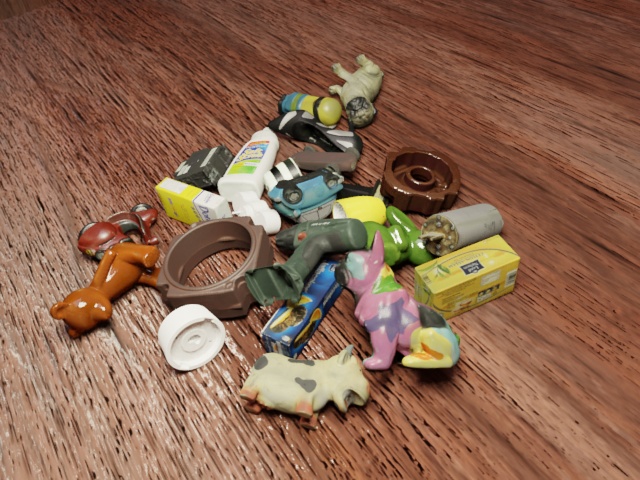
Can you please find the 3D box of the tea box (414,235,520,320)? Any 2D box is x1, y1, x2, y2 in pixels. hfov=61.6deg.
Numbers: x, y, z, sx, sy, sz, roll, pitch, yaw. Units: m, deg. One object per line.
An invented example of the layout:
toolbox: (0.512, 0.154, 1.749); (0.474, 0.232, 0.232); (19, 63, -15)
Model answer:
tea box: (0.254, 0.070, 0.941); (0.170, 0.098, 0.068); (-19, 46, -11)

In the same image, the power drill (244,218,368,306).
power drill: (-0.040, 0.032, 0.958); (0.232, 0.085, 0.207); (-9, 19, 39)

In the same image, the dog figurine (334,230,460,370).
dog figurine: (0.121, 0.096, 0.859); (0.192, 0.108, 0.219); (-4, 81, 8)

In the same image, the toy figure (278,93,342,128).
toy figure: (-0.029, -0.340, 1.405); (0.180, 0.089, 0.082); (20, 96, 22)

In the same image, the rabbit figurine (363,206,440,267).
rabbit figurine: (0.148, 0.018, 1.024); (0.170, 0.121, 0.159); (2, 36, -14)

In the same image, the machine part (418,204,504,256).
machine part: (0.267, -0.021, 0.997); (0.243, 0.079, 0.079); (-12, 36, -43)

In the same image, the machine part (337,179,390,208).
machine part: (0.091, -0.103, 1.187); (0.139, 0.039, 0.084); (9, 56, 16)

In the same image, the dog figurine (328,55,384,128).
dog figurine: (0.126, -0.381, 1.429); (0.172, 0.121, 0.191); (-23, 60, -8)

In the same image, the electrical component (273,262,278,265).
electrical component: (-0.065, 0.077, 1.044); (0.094, 0.021, 0.063); (29, 57, 32)

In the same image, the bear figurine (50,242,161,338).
bear figurine: (-0.395, 0.098, 1.017); (0.132, 0.120, 0.196); (14, 51, 18)

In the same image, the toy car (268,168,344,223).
toy car: (-0.024, -0.086, 1.141); (0.162, 0.102, 0.109); (-19, 21, -11)

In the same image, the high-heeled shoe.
high-heeled shoe: (-0.016, -0.243, 1.317); (0.249, 0.086, 0.145); (0, 51, 11)

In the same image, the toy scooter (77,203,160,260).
toy scooter: (-0.420, -0.007, 1.159); (0.184, 0.075, 0.135); (-32, 50, -26)

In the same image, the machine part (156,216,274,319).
machine part: (-0.200, 0.050, 1.039); (0.202, 0.087, 0.201); (-5, 45, 12)

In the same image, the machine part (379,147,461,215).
machine part: (0.214, -0.127, 1.153); (0.179, 0.056, 0.179); (4, 48, -4)

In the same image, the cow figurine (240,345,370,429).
cow figurine: (-0.016, 0.224, 0.849); (0.195, 0.085, 0.127); (7, 53, 18)

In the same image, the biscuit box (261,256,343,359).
biscuit box: (-0.023, 0.119, 0.966); (0.059, 0.062, 0.203); (19, 52, 24)

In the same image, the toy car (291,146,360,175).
toy car: (0.002, -0.179, 1.252); (0.202, 0.053, 0.089); (9, 45, 43)

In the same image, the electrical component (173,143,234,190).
electrical component: (-0.284, -0.165, 1.281); (0.134, 0.058, 0.115); (-11, 38, 34)
